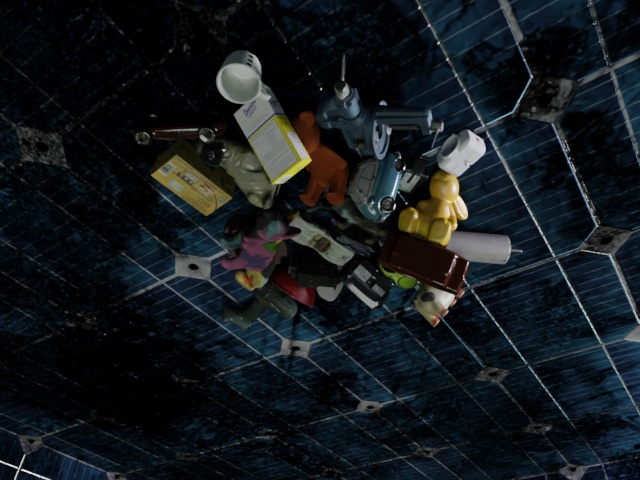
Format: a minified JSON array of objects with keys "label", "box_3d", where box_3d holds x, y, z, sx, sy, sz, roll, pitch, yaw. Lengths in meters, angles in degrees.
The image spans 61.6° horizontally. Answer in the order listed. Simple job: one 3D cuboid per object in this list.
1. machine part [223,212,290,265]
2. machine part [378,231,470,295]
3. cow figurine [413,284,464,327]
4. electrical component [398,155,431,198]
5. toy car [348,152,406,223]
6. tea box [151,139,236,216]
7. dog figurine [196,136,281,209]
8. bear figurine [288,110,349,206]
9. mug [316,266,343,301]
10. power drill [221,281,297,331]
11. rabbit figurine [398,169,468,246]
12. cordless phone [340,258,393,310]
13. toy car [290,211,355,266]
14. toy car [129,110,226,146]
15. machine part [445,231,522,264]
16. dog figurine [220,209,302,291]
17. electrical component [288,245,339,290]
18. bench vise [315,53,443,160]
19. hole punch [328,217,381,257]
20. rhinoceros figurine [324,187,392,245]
[{"label":"machine part","box_3d":[-0.166,0.004,1.409,0.179,0.056,0.179,1,137,1]},{"label":"machine part","box_3d":[0.248,0.055,1.278,0.201,0.087,0.201,22,178,16]},{"label":"cow figurine","box_3d":[0.313,0.124,1.428,0.127,0.195,0.085,42,140,10]},{"label":"electrical component","box_3d":[0.206,-0.157,1.225,0.075,0.048,0.119,14,135,-13]},{"label":"toy car","box_3d":[0.116,-0.122,1.175,0.103,0.109,0.161,15,95,-14]},{"label":"tea box","box_3d":[-0.291,-0.143,1.249,0.098,0.068,0.169,-28,130,29]},{"label":"dog figurine","box_3d":[-0.185,-0.157,1.225,0.191,0.121,0.172,18,133,4]},{"label":"bear figurine","box_3d":[-0.020,-0.177,1.160,0.120,0.132,0.195,2,150,39]},{"label":"mug","box_3d":[0.016,0.120,1.509,0.110,0.081,0.107,21,143,16]},{"label":"power drill","box_3d":[-0.196,0.179,1.585,0.207,0.086,0.231,-35,128,23]},{"label":"rabbit figurine","box_3d":[0.283,-0.076,1.246,0.122,0.173,0.162,15,-178,41]},{"label":"cordless phone","box_3d":[0.115,0.116,1.480,0.146,0.184,0.089,42,84,-4]},{"label":"toy car","box_3d":[-0.003,-0.004,1.377,0.201,0.056,0.073,30,131,-14]},{"label":"toy car","box_3d":[-0.299,-0.234,1.139,0.202,0.089,0.053,-3,132,4]},{"label":"machine part","box_3d":[0.394,0.018,1.381,0.243,0.079,0.079,4,136,-2]},{"label":"dog figurine","box_3d":[-0.127,0.014,1.306,0.219,0.108,0.191,-26,129,18]},{"label":"electrical component","box_3d":[-0.017,0.070,1.427,0.134,0.115,0.058,7,134,-7]},{"label":"bench vise","box_3d":[0.122,-0.243,1.073,0.241,0.129,0.223,6,147,22]},{"label":"hole punch","box_3d":[0.082,-0.017,1.338,0.142,0.116,0.092,28,139,-24]},{"label":"rhinoceros figurine","box_3d":[0.091,-0.074,1.269,0.190,0.112,0.073,35,146,-12]}]
